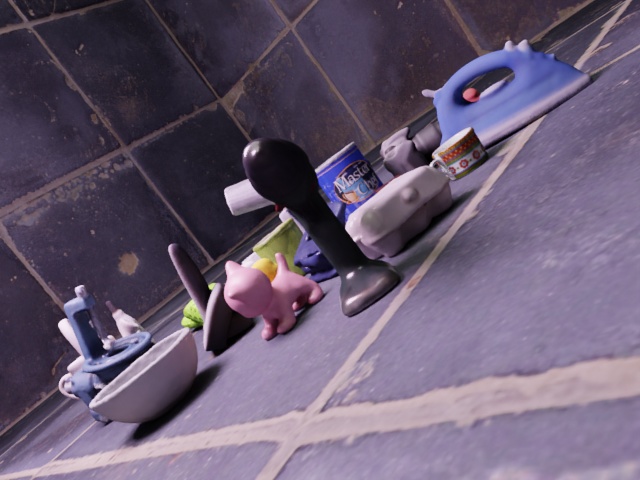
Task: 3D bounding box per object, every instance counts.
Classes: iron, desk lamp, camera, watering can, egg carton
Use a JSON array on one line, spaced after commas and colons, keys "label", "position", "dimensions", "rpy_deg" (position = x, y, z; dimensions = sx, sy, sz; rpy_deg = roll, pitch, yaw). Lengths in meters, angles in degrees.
[{"label": "iron", "position": [0.298, -0.253, 0.958], "dimensions": [0.257, 0.141, 0.119], "rpy_deg": [-30, 10, 40]}, {"label": "desk lamp", "position": [-0.078, -0.051, 1.156], "dimensions": [0.203, 0.213, 0.118], "rpy_deg": [-36, 7, 0]}, {"label": "camera", "position": [0.197, -0.186, 1.170], "dimensions": [0.136, 0.101, 0.143], "rpy_deg": [-34, 8, 16]}, {"label": "watering can", "position": [-0.425, 0.224, 1.103], "dimensions": [0.173, 0.194, 0.100], "rpy_deg": [-42, 9, -35]}, {"label": "egg carton", "position": [0.106, -0.037, 0.772], "dimensions": [0.150, 0.069, 0.107], "rpy_deg": [-39, 8, -21]}]

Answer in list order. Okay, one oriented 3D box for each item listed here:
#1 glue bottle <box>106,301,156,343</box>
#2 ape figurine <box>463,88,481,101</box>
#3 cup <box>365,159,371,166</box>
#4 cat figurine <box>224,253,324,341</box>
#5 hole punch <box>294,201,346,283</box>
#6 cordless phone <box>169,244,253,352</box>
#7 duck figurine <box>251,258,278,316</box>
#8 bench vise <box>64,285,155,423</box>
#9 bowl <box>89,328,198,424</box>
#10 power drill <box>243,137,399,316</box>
[{"label": "glue bottle", "position": [-0.384, 0.195, 1.185], "dimensions": [0.037, 0.173, 0.078], "rpy_deg": [-37, 8, -5]}, {"label": "ape figurine", "position": [0.302, -0.245, 1.087], "dimensions": [0.077, 0.092, 0.076], "rpy_deg": [-33, 8, 26]}, {"label": "cup", "position": [0.094, -0.131, 1.330], "dimensions": [0.117, 0.095, 0.092], "rpy_deg": [-28, 11, 47]}, {"label": "cat figurine", "position": [-0.074, 0.066, 0.766], "dimensions": [0.067, 0.118, 0.128], "rpy_deg": [-28, 11, 47]}, {"label": "hole punch", "position": [0.008, 0.003, 0.887], "dimensions": [0.101, 0.091, 0.108], "rpy_deg": [-41, 9, -33]}, {"label": "cordless phone", "position": [-0.201, 0.088, 0.951], "dimensions": [0.094, 0.185, 0.147], "rpy_deg": [-38, 8, -12]}, {"label": "duck figurine", "position": [-0.072, 0.069, 0.863], "dimensions": [0.077, 0.086, 0.104], "rpy_deg": [-34, 8, 17]}, {"label": "bench vise", "position": [-0.384, 0.198, 0.975], "dimensions": [0.207, 0.220, 0.121], "rpy_deg": [-36, 8, 5]}, {"label": "bowl", "position": [-0.230, 0.202, 0.803], "dimensions": [0.167, 0.075, 0.167], "rpy_deg": [-36, 7, 6]}, {"label": "power drill", "position": [-0.003, -0.023, 0.638], "dimensions": [0.075, 0.208, 0.229], "rpy_deg": [-36, 7, 3]}]
